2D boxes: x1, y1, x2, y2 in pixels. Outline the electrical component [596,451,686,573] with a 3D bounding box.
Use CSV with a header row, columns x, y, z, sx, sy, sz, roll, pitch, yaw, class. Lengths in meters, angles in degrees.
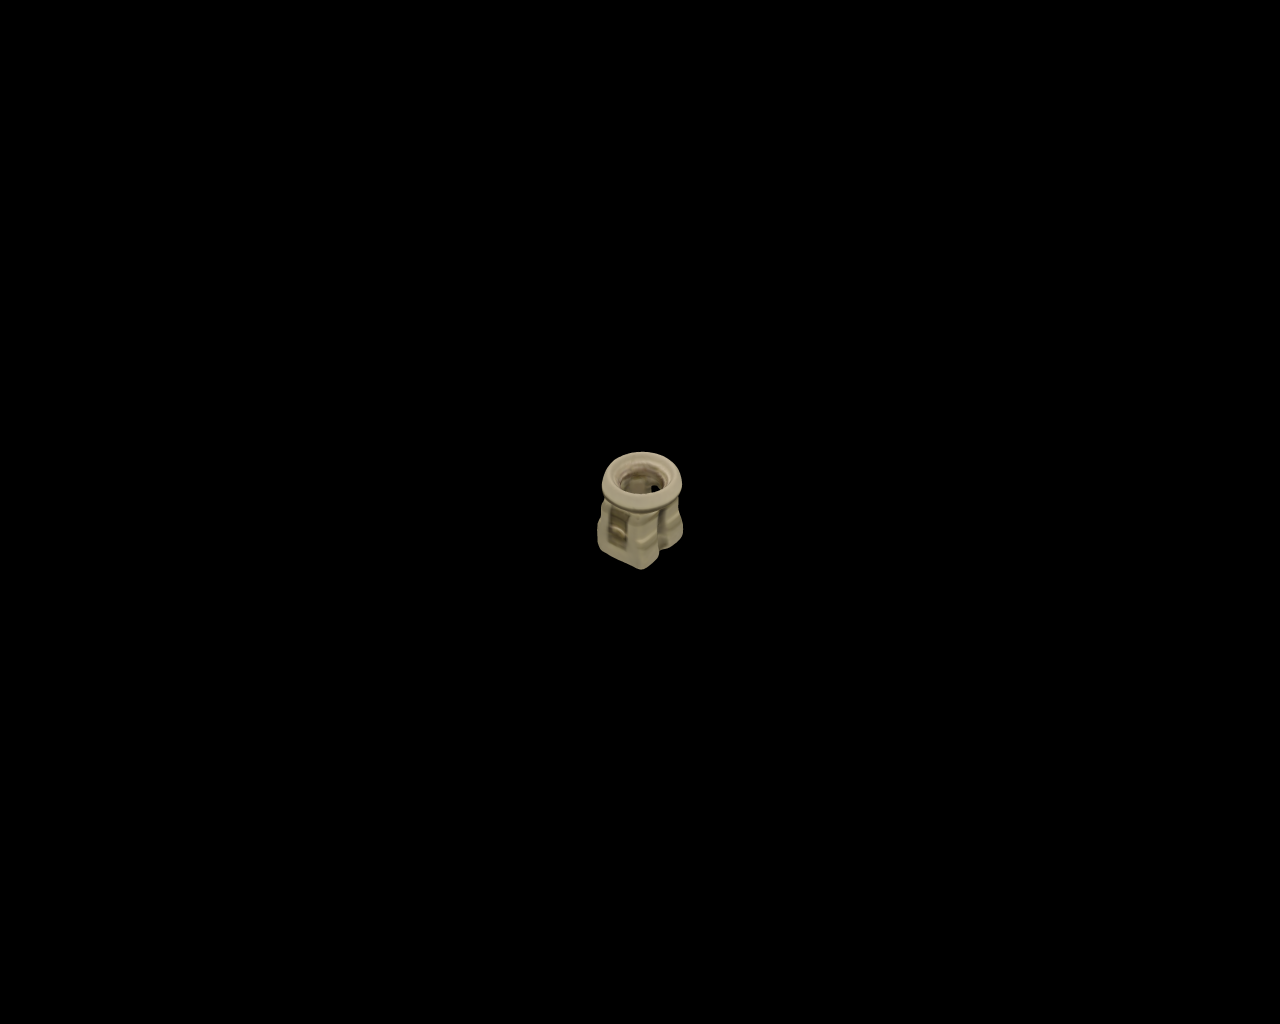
x,y,z,sx,sy,sz,roll,pitch,yaw,class
0.001,-0.003,0.650,0.048,0.055,0.066,25,45,28,electrical component
